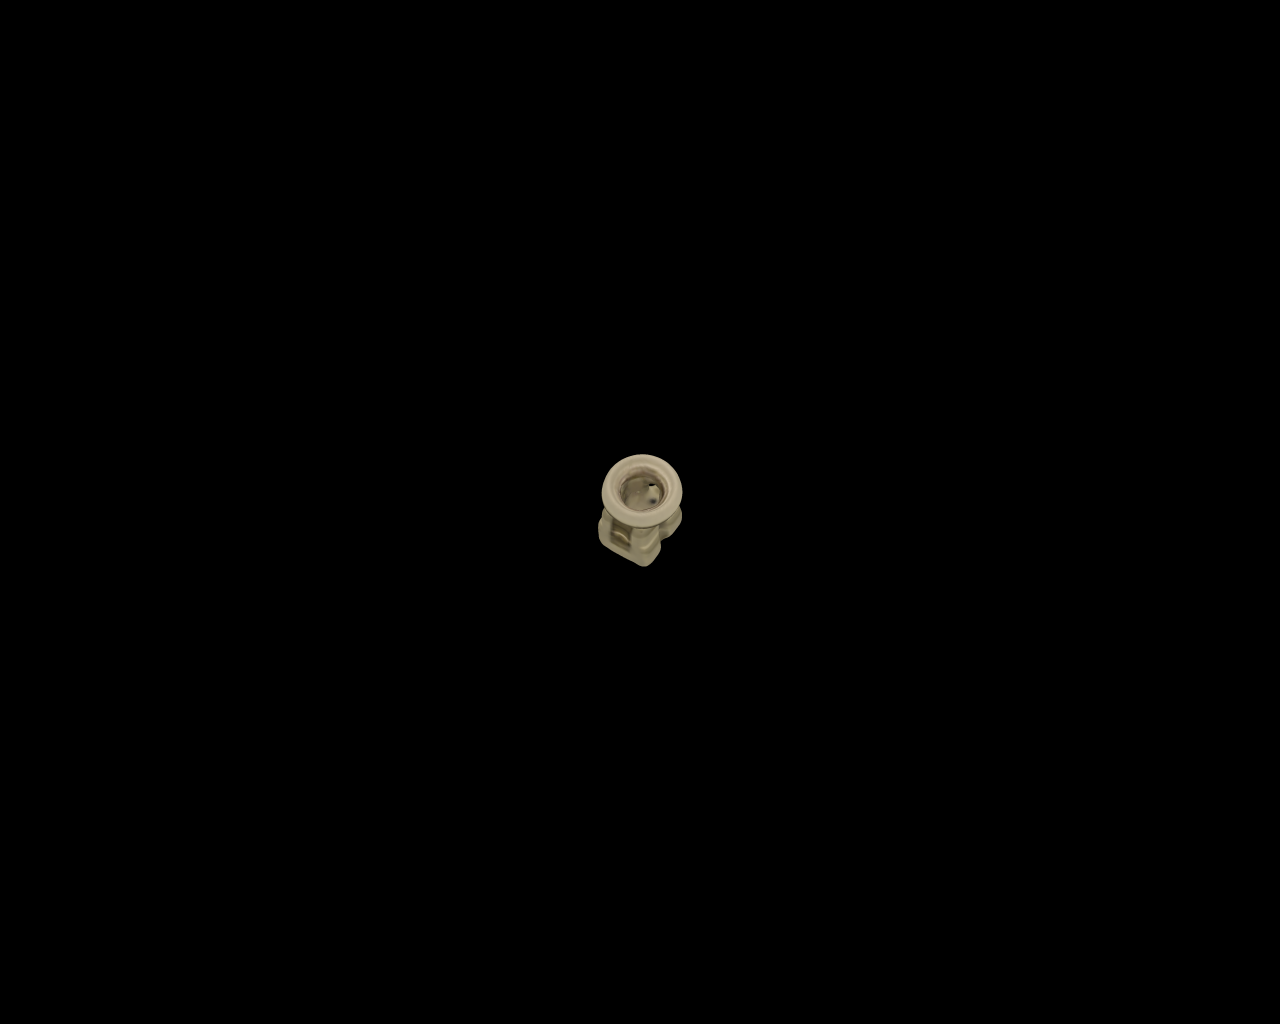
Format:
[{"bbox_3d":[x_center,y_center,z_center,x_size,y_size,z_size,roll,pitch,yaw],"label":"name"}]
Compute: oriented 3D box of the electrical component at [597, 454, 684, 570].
[{"bbox_3d":[0.001,-0.003,0.650,0.048,0.066,0.055,28,-28,16],"label":"electrical component"}]
